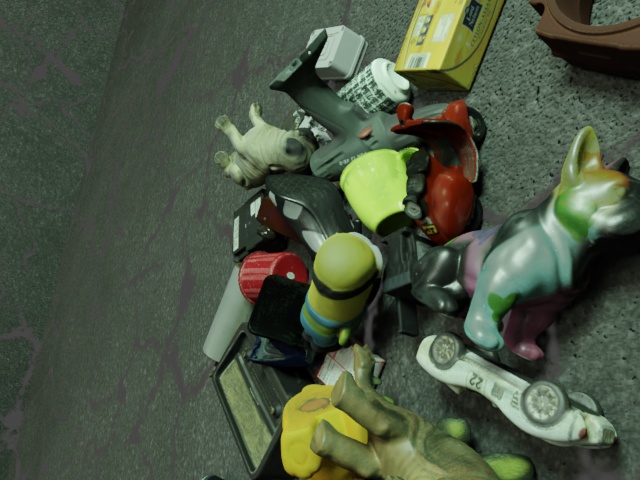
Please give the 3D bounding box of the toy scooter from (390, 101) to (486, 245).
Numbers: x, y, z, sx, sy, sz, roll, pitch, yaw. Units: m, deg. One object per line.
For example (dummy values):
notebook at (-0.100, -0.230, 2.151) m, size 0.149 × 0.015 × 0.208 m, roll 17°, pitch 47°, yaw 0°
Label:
toy scooter at (0.134, -0.090, 0.633) m, size 0.075 × 0.135 × 0.184 m, roll -5°, pitch 72°, yaw 51°

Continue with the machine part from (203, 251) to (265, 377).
machine part at (-0.145, 0.132, 0.958) m, size 0.079 × 0.079 × 0.243 m, roll 28°, pitch 98°, yaw 55°

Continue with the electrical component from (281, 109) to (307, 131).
electrical component at (-0.052, -0.210, 1.020) m, size 0.102 × 0.045 × 0.078 m, roll -34°, pitch 50°, yaw 40°

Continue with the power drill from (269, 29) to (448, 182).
power drill at (0.045, -0.187, 0.750) m, size 0.232 × 0.207 × 0.086 m, roll -28°, pitch 29°, yaw 41°

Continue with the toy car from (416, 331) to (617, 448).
toy car at (0.179, 0.141, 0.515) m, size 0.202 × 0.073 × 0.056 m, roll 23°, pitch 90°, yaw 55°

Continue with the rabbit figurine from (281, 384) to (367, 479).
rabbit figurine at (0.011, 0.269, 0.642) m, size 0.162 × 0.122 × 0.173 m, roll -10°, pitch 99°, yaw 67°

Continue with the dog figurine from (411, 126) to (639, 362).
dog figurine at (0.205, -0.002, 0.525) m, size 0.219 × 0.108 × 0.192 m, roll -61°, pitch 33°, yaw 7°

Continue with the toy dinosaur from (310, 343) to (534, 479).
toy dinosaur at (0.121, 0.237, 0.432) m, size 0.105 × 0.198 × 0.472 m, roll -67°, pitch 24°, yaw 22°

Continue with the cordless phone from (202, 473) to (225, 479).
cordless phone at (-0.225, 0.443, 0.826) m, size 0.089 × 0.184 × 0.146 m, roll 5°, pitch 78°, yaw 50°

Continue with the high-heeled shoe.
high-heeled shoe at (-0.002, -0.002, 0.787) m, size 0.249 × 0.086 × 0.145 m, roll 35°, pitch 137°, yaw 45°

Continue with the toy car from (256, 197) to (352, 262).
toy car at (-0.028, -0.023, 0.868) m, size 0.202 × 0.053 × 0.089 m, roll 22°, pitch 99°, yaw 41°

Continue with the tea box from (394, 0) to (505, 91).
tea box at (0.179, -0.293, 0.725) m, size 0.098 × 0.068 × 0.169 m, roll 27°, pitch 95°, yaw 55°

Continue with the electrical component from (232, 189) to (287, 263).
electrical component at (-0.107, -0.025, 0.997) m, size 0.134 × 0.058 × 0.115 m, roll -30°, pitch 53°, yaw 43°

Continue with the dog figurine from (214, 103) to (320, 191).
dog figurine at (-0.081, -0.129, 0.930) m, size 0.121 × 0.172 × 0.191 m, roll -38°, pitch 56°, yaw -25°

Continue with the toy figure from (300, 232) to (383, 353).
toy figure at (0.021, 0.071, 0.663) m, size 0.089 × 0.082 × 0.180 m, roll -50°, pitch -16°, yaw -53°

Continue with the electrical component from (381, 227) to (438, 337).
electrical component at (0.113, 0.052, 0.646) m, size 0.048 × 0.074 × 0.119 m, roll -30°, pitch 48°, yaw 44°

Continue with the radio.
radio at (-0.084, 0.237, 0.826) m, size 0.131 × 0.073 × 0.230 m, roll -62°, pitch 36°, yaw 13°

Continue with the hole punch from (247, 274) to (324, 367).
hole punch at (-0.041, 0.126, 0.785) m, size 0.142 × 0.116 × 0.092 m, roll -72°, pitch -4°, yaw -45°

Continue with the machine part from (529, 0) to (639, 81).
machine part at (0.319, -0.261, 0.506) m, size 0.201 × 0.087 × 0.201 m, roll -61°, pitch 36°, yaw 12°

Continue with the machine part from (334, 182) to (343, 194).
machine part at (0.002, -0.091, 0.900) m, size 0.139 × 0.039 × 0.084 m, roll -32°, pitch 59°, yaw 40°
